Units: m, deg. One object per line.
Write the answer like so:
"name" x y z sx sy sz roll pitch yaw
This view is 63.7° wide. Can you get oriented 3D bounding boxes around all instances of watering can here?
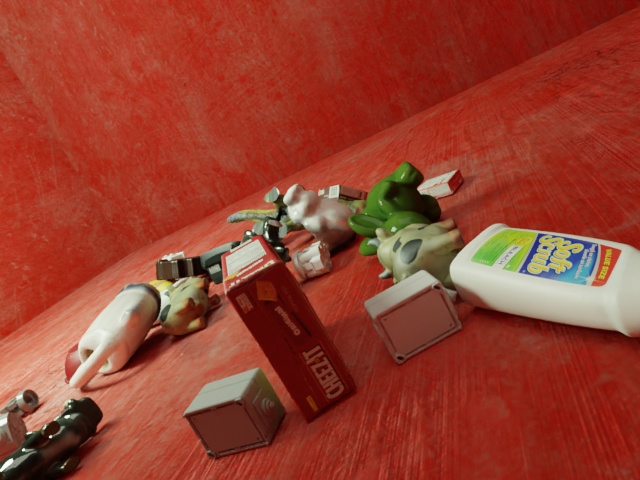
"watering can" -0.391 0.171 1.031 0.342 0.103 0.229 -42 16 34

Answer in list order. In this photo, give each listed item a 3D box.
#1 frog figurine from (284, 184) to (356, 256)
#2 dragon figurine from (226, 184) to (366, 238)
"frog figurine" 0.003 -0.054 1.067 0.121 0.158 0.140 -19 15 32
"dragon figurine" -0.034 -0.063 1.283 0.243 0.122 0.409 1 0 -40
